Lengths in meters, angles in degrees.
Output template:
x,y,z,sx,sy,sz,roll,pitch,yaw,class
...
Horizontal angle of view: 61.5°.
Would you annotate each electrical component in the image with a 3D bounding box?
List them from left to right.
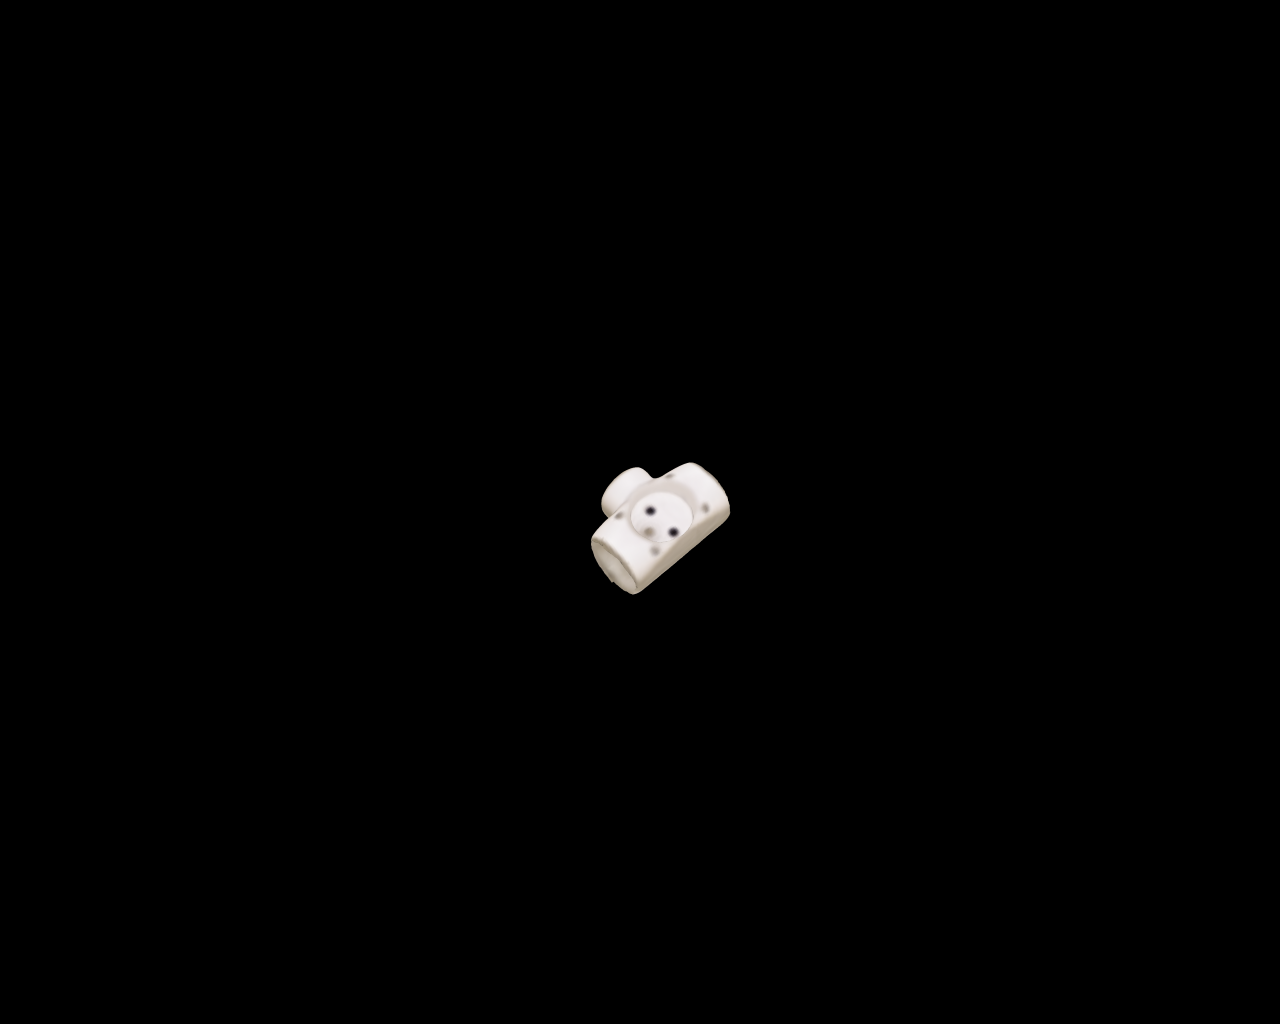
x,y,z,sx,sy,sz,roll,pitch,yaw,class
0.001,-0.003,0.650,0.077,0.079,0.044,-38,-21,-18,electrical component
